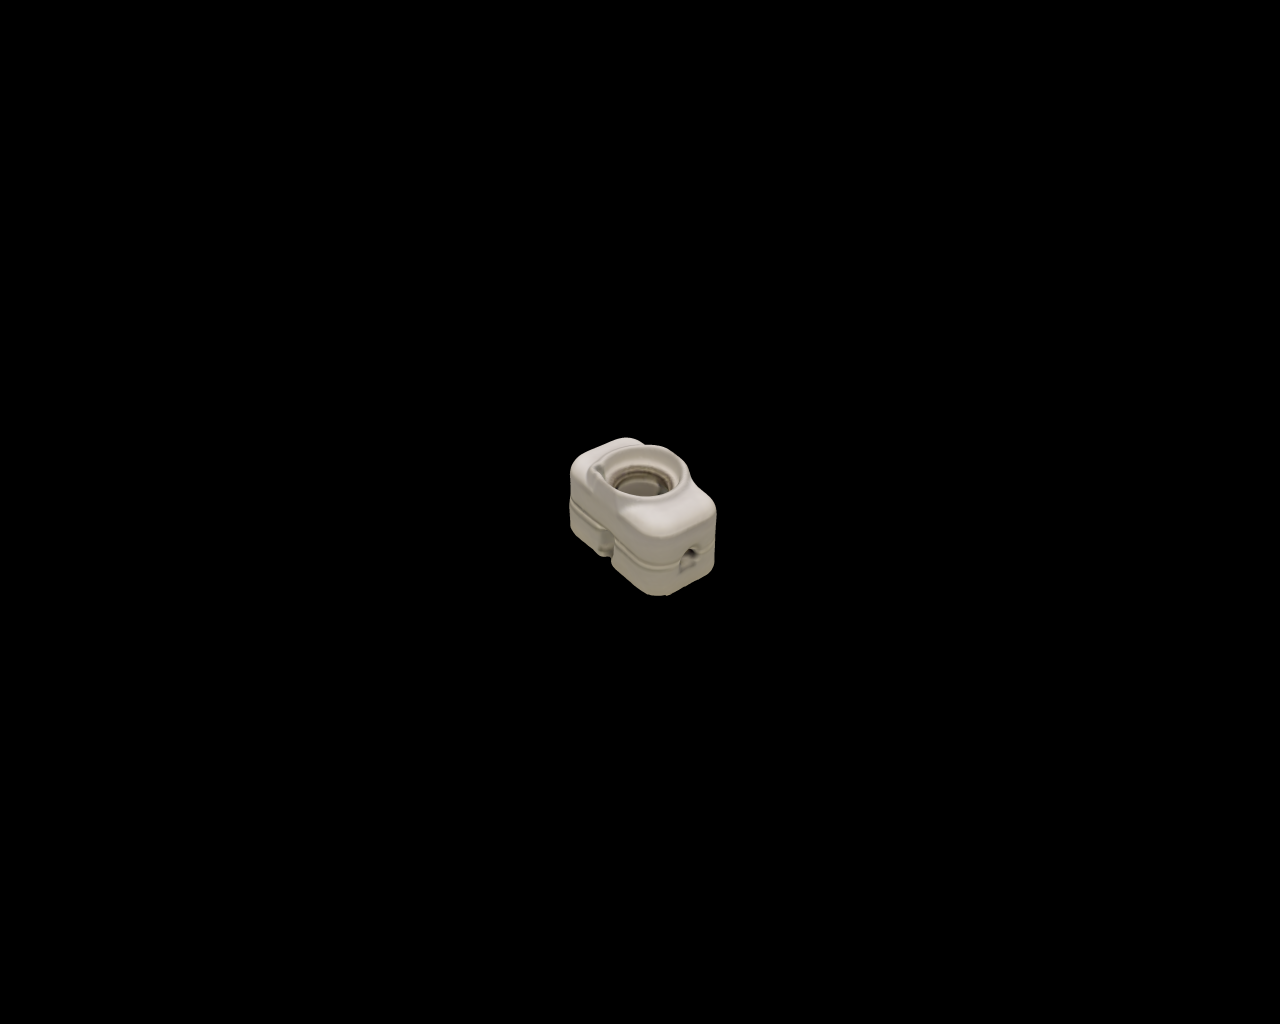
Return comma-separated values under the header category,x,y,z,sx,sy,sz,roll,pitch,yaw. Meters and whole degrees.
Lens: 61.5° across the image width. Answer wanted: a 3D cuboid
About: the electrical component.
category,x,y,z,sx,sy,sz,roll,pitch,yaw
electrical component,0.001,-0.003,0.650,0.054,0.059,0.095,-25,45,-28
